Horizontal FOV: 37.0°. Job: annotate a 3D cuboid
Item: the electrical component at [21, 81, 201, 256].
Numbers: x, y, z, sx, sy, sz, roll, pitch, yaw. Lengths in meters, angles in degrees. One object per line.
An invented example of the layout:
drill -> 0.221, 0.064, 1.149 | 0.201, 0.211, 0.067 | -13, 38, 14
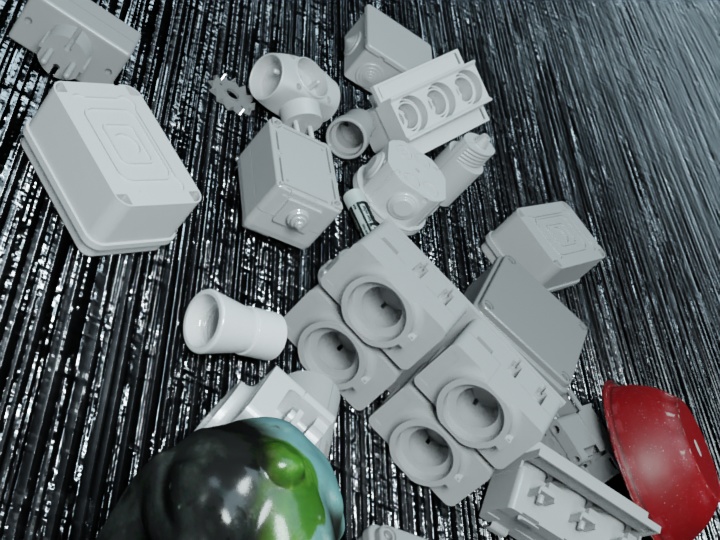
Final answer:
electrical component -> -0.174, -0.070, 0.746 | 0.078, 0.057, 0.113 | -8, 59, -51

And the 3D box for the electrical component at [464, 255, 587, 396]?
electrical component -> 0.138, 0.057, 0.950 | 0.109, 0.056, 0.108 | 43, 33, -3

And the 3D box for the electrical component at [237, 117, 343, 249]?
electrical component -> -0.059, -0.062, 0.861 | 0.062, 0.061, 0.096 | 22, 39, -31

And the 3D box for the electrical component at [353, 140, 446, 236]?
electrical component -> 0.038, -0.076, 0.992 | 0.080, 0.051, 0.080 | 29, 36, -23

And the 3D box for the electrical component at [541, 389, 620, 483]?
electrical component -> 0.179, 0.147, 0.908 | 0.064, 0.042, 0.081 | -5, 56, -50

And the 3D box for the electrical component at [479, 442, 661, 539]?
electrical component -> 0.153, 0.186, 0.815 | 0.121, 0.079, 0.063 | 34, 56, -16

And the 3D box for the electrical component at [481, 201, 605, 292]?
electrical component -> 0.185, -0.020, 1.087 | 0.113, 0.057, 0.078 | -11, 62, -52

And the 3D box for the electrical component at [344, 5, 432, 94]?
electrical component -> 0.029, -0.223, 1.149 | 0.100, 0.048, 0.099 | 29, 36, -23

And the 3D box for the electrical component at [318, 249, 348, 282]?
electrical component -> 0.000, 0.000, 0.856 | 0.048, 0.062, 0.048 | 29, 36, -23

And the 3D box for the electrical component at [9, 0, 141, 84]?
electrical component -> -0.221, -0.169, 0.815 | 0.083, 0.047, 0.075 | 32, 35, -19

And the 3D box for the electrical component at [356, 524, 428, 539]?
electrical component -> 0.040, 0.225, 0.655 | 0.109, 0.056, 0.108 | 26, 37, -27

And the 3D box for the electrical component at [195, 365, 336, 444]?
electrical component -> -0.068, 0.104, 0.640 | 0.056, 0.089, 0.050 | 42, 33, -5

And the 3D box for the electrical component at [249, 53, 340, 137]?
electrical component -> -0.055, -0.149, 0.977 | 0.077, 0.044, 0.079 | 15, 55, -48

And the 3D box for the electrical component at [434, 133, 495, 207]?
electrical component -> 0.099, -0.105, 1.064 | 0.043, 0.081, 0.043 | 29, 36, -23

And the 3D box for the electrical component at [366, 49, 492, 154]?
electrical component -> 0.063, -0.160, 1.065 | 0.121, 0.063, 0.078 | -30, 98, -35

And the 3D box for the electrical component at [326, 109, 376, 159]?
electrical component -> -0.007, -0.130, 1.015 | 0.040, 0.040, 0.046 | 42, 27, -4

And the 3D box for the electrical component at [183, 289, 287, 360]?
electrical component -> -0.083, 0.041, 0.741 | 0.065, 0.044, 0.044 | 17, 41, -43

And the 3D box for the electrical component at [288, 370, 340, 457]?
electrical component -> -0.040, 0.109, 0.708 | 0.043, 0.043, 0.081 | 34, 34, -16

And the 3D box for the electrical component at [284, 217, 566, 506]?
electrical component -> 0.041, 0.070, 0.783 | 0.186, 0.105, 0.060 | 46, 33, 2
